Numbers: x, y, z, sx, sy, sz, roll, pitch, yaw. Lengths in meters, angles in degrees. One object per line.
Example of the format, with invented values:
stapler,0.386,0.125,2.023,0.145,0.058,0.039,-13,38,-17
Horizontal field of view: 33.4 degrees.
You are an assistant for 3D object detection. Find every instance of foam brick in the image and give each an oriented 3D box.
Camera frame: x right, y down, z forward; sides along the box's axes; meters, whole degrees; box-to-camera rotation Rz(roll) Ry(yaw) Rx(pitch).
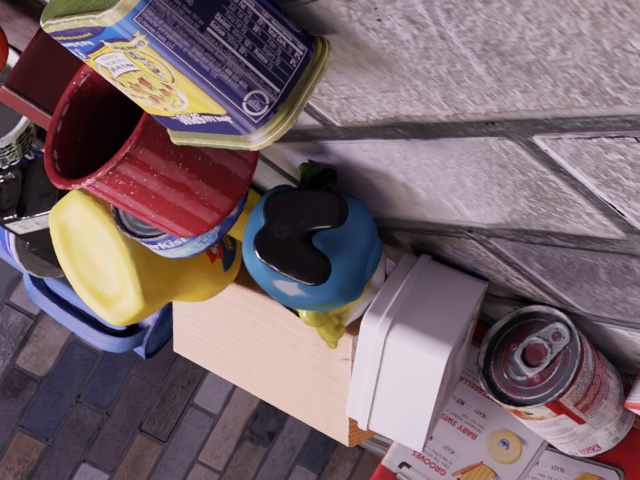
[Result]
foam brick,-0.149,-0.090,0.648,0.078,0.051,0.053,33,169,-21

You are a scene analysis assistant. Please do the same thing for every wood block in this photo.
wood block,-0.020,0.071,0.847,0.090,0.091,0.206,-16,-153,-42

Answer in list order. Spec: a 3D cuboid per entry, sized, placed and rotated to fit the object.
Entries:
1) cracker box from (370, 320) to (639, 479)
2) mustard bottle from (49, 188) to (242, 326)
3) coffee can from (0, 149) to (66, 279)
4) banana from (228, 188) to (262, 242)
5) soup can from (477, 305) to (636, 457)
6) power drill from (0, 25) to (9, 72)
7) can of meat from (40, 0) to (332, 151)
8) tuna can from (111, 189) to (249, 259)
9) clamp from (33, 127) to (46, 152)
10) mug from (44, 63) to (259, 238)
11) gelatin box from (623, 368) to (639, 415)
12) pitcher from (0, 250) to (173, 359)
cracker box,0.125,0.177,0.738,0.164,0.213,0.072,25,145,16
mustard bottle,-0.108,0.002,0.781,0.096,0.058,0.191,56,-156,10
coffee can,-0.266,-0.042,0.955,0.140,0.103,0.102,31,172,35
banana,-0.089,-0.038,0.760,0.197,0.037,0.070,33,171,-19
soup can,0.153,0.092,0.681,0.069,0.068,0.102,17,165,44
power drill,-0.286,-0.144,0.573,0.188,0.057,0.184,0,151,16
can of meat,-0.059,-0.085,0.444,0.083,0.057,0.102,38,165,-32
tuna can,-0.086,-0.032,0.663,0.086,0.086,0.033,19,167,40
clamp,-0.291,-0.119,0.888,0.171,0.039,0.120,33,172,-24
mug,-0.078,-0.057,0.568,0.117,0.093,0.081,-27,139,31
gelatin box,0.235,0.104,0.635,0.073,0.030,0.089,28,169,-6
pitcher,-0.254,0.020,1.160,0.243,0.145,0.149,30,172,6
